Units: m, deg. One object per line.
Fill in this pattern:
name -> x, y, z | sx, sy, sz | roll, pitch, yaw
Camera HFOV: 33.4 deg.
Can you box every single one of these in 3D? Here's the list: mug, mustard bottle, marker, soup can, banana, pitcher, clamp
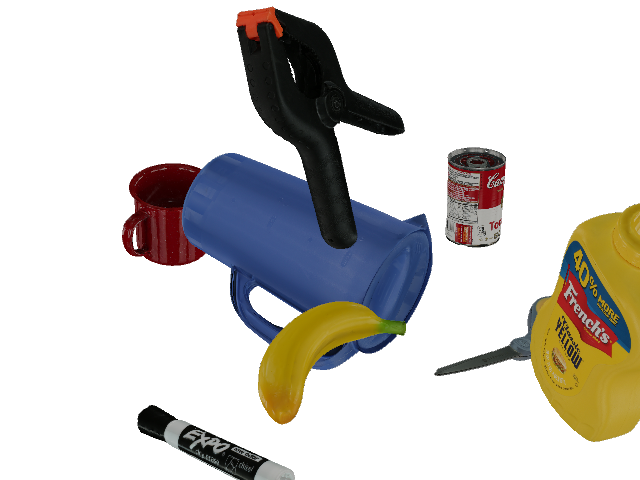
mug -> -0.169, -0.021, 1.162 | 0.093, 0.081, 0.117 | 26, 41, 27
mustard bottle -> 0.182, 0.040, 0.655 | 0.058, 0.096, 0.192 | -11, -36, -13
marker -> -0.066, 0.124, 0.637 | 0.121, 0.020, 0.020 | 16, 10, 38
soup can -> 0.182, -0.051, 1.265 | 0.068, 0.102, 0.068 | 0, 25, 0
banana -> -0.004, 0.086, 0.842 | 0.070, 0.037, 0.197 | 11, 23, 29
pitcher -> -0.024, 0.012, 1.064 | 0.243, 0.145, 0.149 | 26, 28, 27
clamp -> -0.004, -0.077, 0.706 | 0.039, 0.120, 0.171 | -9, -36, 36

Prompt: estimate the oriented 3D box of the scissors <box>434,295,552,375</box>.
scissors -> 0.170, 0.081, 0.918 | 0.201, 0.016, 0.096 | -1, 31, -22
